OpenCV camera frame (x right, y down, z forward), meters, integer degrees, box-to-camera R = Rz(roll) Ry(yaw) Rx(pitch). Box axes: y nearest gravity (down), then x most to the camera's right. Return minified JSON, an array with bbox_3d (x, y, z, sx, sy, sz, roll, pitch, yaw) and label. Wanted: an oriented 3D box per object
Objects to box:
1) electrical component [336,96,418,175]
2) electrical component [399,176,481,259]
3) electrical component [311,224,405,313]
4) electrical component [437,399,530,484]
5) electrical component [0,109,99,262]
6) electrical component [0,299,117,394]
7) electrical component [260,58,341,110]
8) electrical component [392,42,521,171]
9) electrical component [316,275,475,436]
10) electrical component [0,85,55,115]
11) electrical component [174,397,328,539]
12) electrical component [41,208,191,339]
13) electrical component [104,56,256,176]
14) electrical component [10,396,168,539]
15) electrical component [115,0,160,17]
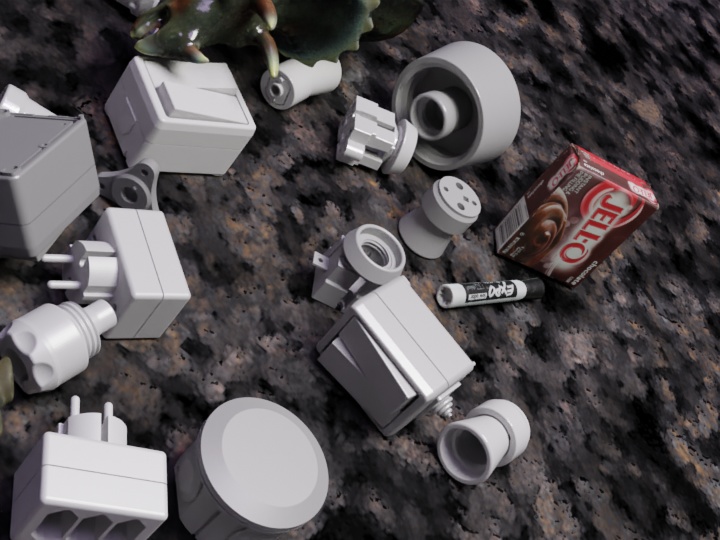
[{"bbox_3d":[0.014,-0.108,0.888,0.055,0.048,0.066,20,43,-16],"label":"electrical component"},{"bbox_3d":[0.064,-0.042,0.862,0.045,0.055,0.045,23,42,-23],"label":"electrical component"},{"bbox_3d":[0.000,0.000,0.767,0.066,0.055,0.048,27,41,-19],"label":"electrical component"},{"bbox_3d":[0.086,0.117,0.742,0.055,0.045,0.045,-21,70,-49],"label":"electrical component"},{"bbox_3d":[-0.197,-0.052,0.629,0.062,0.061,0.096,6,33,15],"label":"electrical component"},{"bbox_3d":[-0.164,0.038,0.593,0.062,0.043,0.043,-34,79,-39],"label":"electrical component"},{"bbox_3d":[-0.051,-0.157,0.882,0.044,0.044,0.065,47,43,4],"label":"electrical component"},{"bbox_3d":[0.076,-0.137,0.923,0.060,0.108,0.108,-26,73,-44],"label":"electrical component"},{"bbox_3d":[0.025,0.064,0.720,0.061,0.061,0.096,-30,76,-42],"label":"electrical component"},{"bbox_3d":[-0.211,-0.089,0.680,0.046,0.040,0.040,30,40,-25],"label":"electrical component"},{"bbox_3d":[-0.063,0.117,0.607,0.080,0.051,0.080,23,42,-23],"label":"electrical component"},{"bbox_3d":[-0.152,0.002,0.640,0.077,0.047,0.065,2,54,-40],"label":"electrical component"},{"bbox_3d":[-0.120,-0.110,0.760,0.096,0.061,0.061,-1,56,-42],"label":"electrical component"},{"bbox_3d":[-0.140,0.100,0.559,0.066,0.047,0.076,16,45,-30],"label":"electrical component"},{"bbox_3d":[-0.182,-0.229,0.832,0.062,0.048,0.048,30,40,-7],"label":"electrical component"}]
